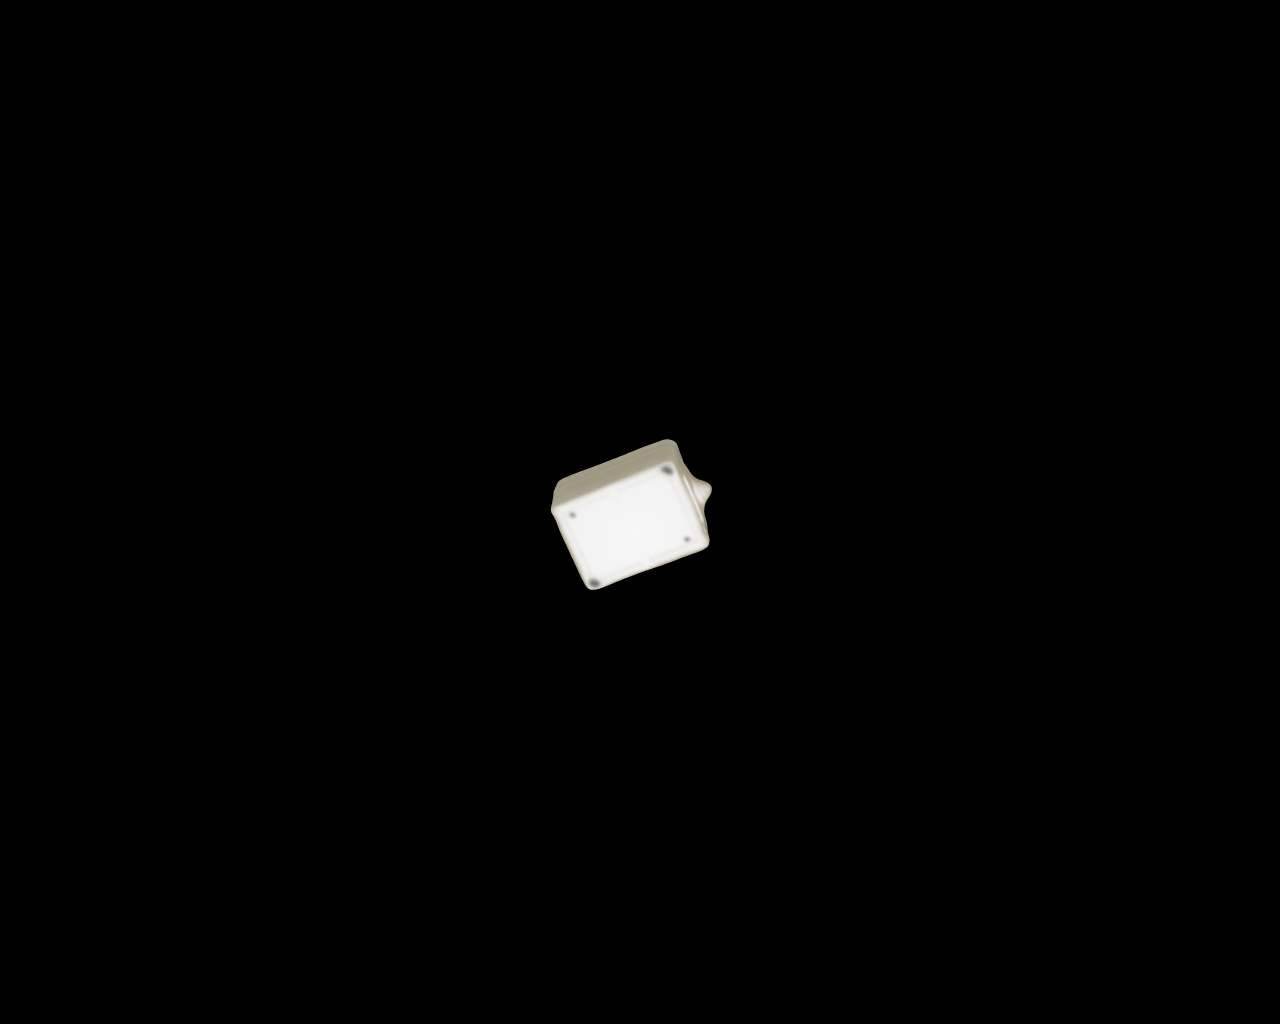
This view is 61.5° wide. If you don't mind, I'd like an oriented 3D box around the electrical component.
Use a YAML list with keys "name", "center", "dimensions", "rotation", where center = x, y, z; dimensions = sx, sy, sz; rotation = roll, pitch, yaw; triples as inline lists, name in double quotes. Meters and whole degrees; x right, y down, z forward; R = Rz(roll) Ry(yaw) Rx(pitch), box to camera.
- name: "electrical component"
  center: [0.001, -0.003, 0.650]
  dimensions: [0.096, 0.061, 0.061]
  rotation: [-21, 18, 7]
